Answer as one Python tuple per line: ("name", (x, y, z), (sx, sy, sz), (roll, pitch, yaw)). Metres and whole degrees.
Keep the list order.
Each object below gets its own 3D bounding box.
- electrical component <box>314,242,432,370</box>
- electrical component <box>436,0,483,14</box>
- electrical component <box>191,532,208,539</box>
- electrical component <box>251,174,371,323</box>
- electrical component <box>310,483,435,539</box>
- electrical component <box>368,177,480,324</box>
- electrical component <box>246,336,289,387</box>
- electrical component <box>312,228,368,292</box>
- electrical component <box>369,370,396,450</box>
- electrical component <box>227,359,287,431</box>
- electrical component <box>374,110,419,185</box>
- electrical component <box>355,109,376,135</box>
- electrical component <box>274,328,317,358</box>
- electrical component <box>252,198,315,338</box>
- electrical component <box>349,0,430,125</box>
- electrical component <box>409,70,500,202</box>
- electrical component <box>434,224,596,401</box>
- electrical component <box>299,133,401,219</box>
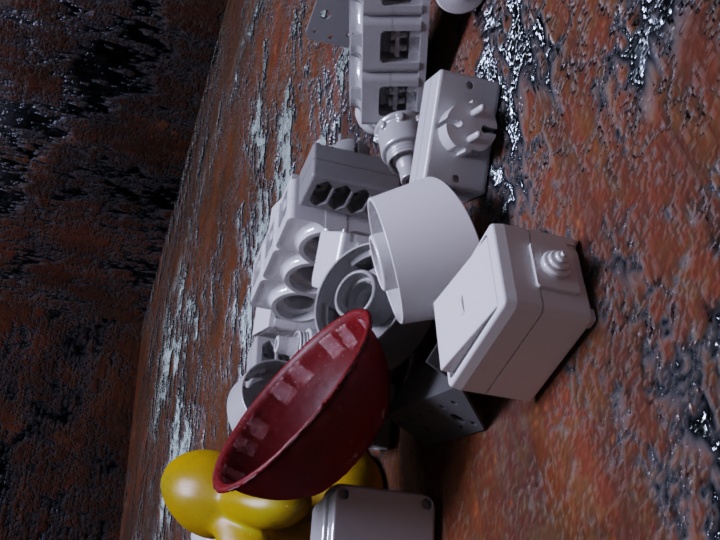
("electrical component", (0.014, 0.029, 0.832), (0.099, 0.064, 0.099), (-20, 56, 33))
("electrical component", (0.077, -0.237, 0.854), (0.078, 0.040, 0.040), (-93, 20, -45))
("electrical component", (-0.110, 0.283, 1.052), (0.108, 0.108, 0.060), (115, 154, -43))
("electrical component", (-0.045, -0.015, 1.049), (0.150, 0.089, 0.061), (119, 157, -50))
("electrical component", (0.007, 0.206, 0.722), (0.057, 0.078, 0.113), (123, 154, -61))
("electrical component", (0.042, -0.012, 0.739), (0.099, 0.064, 0.099), (166, 90, -85))
("electrical component", (-0.093, 0.116, 1.178), (0.076, 0.066, 0.047), (119, 156, -48))
("electrical component", (0.000, 0.000, 0.926), (0.096, 0.062, 0.061), (-170, 91, -75))
("electrical component", (0.007, 0.101, 0.865), (0.043, 0.043, 0.081), (145, 135, -69))
("electrical component", (-0.084, 0.141, 1.077), (0.064, 0.099, 0.099), (126, 152, -44))
("electrical component", (0.038, -0.098, 0.892), (0.048, 0.048, 0.062), (119, 150, -50))
("electrical component", (0.022, -0.145, 0.986), (0.062, 0.043, 0.043), (-156, 77, -73))
("electrical component", (-0.053, 0.078, 1.067), (0.048, 0.062, 0.048), (-169, 90, -75))
("electrical component", (-0.069, 0.000, 1.180), (0.089, 0.062, 0.150), (150, 129, -71))
("electrical component", (0.022, -0.208, 0.904), (0.089, 0.062, 0.150), (-93, 3, -51))
("electrical component", (0.072, -0.097, 0.757), (0.076, 0.047, 0.083), (162, 118, -75))
("electrical component", (0.085, 0.020, 0.601), (0.096, 0.061, 0.061), (116, 159, -44))
("electrical component", (-0.009, -0.094, 0.986), (0.047, 0.083, 0.075), (121, 155, -52))
